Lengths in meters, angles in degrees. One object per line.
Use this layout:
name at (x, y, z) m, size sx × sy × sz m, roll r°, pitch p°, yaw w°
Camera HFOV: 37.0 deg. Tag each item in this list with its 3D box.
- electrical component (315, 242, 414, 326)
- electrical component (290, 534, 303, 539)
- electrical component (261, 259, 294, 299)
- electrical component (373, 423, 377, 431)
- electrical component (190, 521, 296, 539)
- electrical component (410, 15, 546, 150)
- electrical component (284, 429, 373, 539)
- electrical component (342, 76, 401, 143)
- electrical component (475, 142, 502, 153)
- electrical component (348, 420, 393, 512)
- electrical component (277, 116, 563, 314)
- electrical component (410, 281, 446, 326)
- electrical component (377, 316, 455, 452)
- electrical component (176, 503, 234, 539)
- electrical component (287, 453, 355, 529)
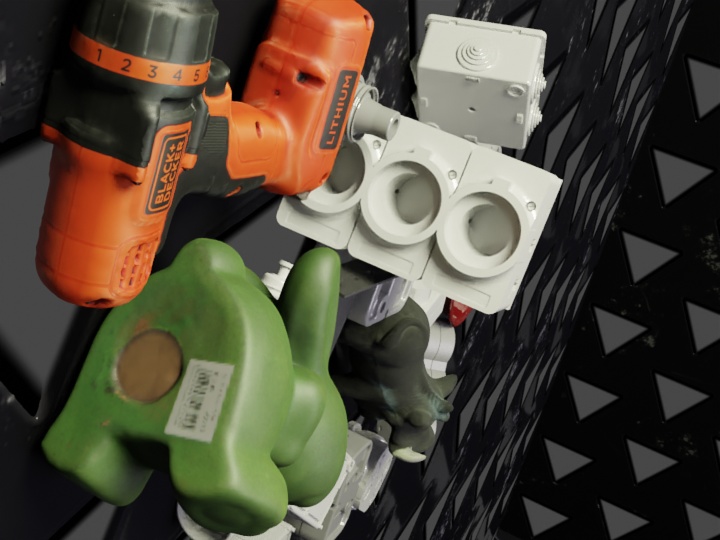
electrical component at (0.000, 0.000, 0.773) m, size 0.095 × 0.059 × 0.053 m, roll -18°, pitch 130°, yaw -69°
electrical component at (-0.049, 0.241, 0.980) m, size 0.081 × 0.043 × 0.043 m, roll -60°, pitch 163°, yaw -23°
electrical component at (-0.060, 0.031, 0.659) m, size 0.078 × 0.040 × 0.040 m, roll -66°, pitch 164°, yaw -3°
electrical component at (0.038, 0.145, 1.126) m, size 0.062 × 0.048 × 0.048 m, roll -57°, pitch 163°, yaw -8°
electrical component at (-0.096, 0.221, 0.768) m, size 0.062 × 0.061 × 0.096 m, roll -36°, pitch 145°, yaw -61°
electrical component at (0.088, -0.137, 0.800) m, size 0.099 × 0.100 × 0.048 m, roll 81°, pitch 23°, yaw -62°
electrical component at (-0.035, 0.176, 0.904) m, size 0.054 × 0.059 × 0.095 m, roll -30°, pitch 141°, yaw -64°
electrical component at (-0.008, -0.092, 0.615) m, size 0.048 × 0.062 × 0.048 m, roll -57°, pitch 161°, yaw -31°
electrical component at (0.107, -0.118, 0.981) m, size 0.077 × 0.043 × 0.079 m, roll -17°, pitch 128°, yaw -70°
electrical component at (-0.006, 0.190, 1.034) m, size 0.080 × 0.051 × 0.080 m, roll -57°, pitch 161°, yaw -31°
electrical component at (0.035, -0.043, 0.662) m, size 0.089 × 0.150 × 0.062 m, roll -69°, pitch 165°, yaw 8°
electrical component at (0.045, 0.020, 0.968) m, size 0.083 × 0.047 × 0.075 m, roll -47°, pitch 155°, yaw -50°
electrical component at (0.041, 0.109, 1.063) m, size 0.074 × 0.052 × 0.138 m, roll 12°, pitch 91°, yaw -30°
electrical component at (-0.073, 0.142, 0.725) m, size 0.079 × 0.043 × 0.077 m, roll -33°, pitch -179°, yaw 28°
electrical component at (-0.054, 0.148, 0.815) m, size 0.061 × 0.061 × 0.096 m, roll -62°, pitch 156°, yaw -16°
